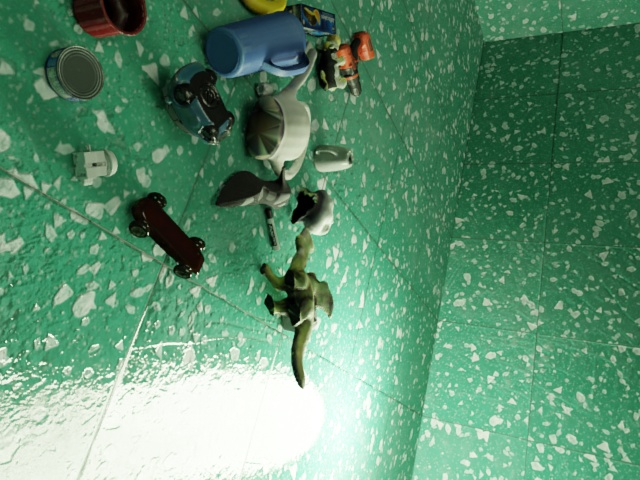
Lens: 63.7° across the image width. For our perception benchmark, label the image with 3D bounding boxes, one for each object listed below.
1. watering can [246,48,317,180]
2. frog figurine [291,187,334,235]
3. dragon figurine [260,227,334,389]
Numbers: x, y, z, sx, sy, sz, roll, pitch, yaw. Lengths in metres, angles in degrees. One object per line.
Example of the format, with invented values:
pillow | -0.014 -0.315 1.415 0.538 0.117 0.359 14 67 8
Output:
watering can | -0.086 -0.323 1.307 0.226 0.104 0.345 -13 113 -61
frog figurine | 0.005 -0.075 1.495 0.158 0.121 0.140 29 47 -46
dragon figurine | -0.028 0.165 1.360 0.242 0.121 0.415 6 69 -53
